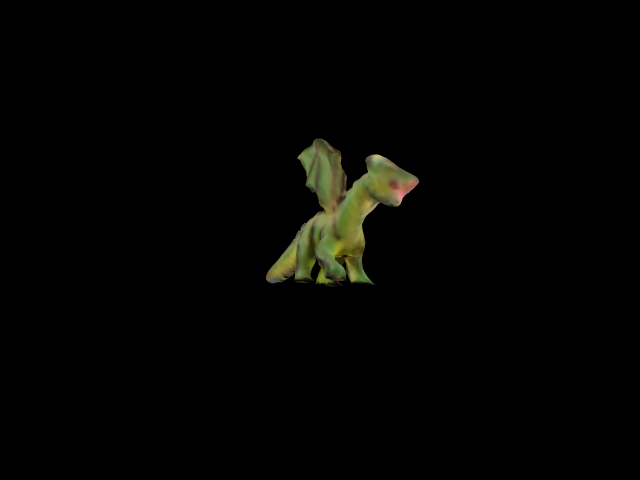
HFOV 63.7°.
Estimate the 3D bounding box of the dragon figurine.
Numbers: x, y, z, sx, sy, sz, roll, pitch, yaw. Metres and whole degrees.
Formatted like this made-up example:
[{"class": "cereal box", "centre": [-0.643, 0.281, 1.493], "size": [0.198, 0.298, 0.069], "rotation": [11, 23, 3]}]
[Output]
[{"class": "dragon figurine", "centre": [0.003, -0.043, 0.850], "size": [0.122, 0.244, 0.408], "rotation": [4, -6, -35]}]
